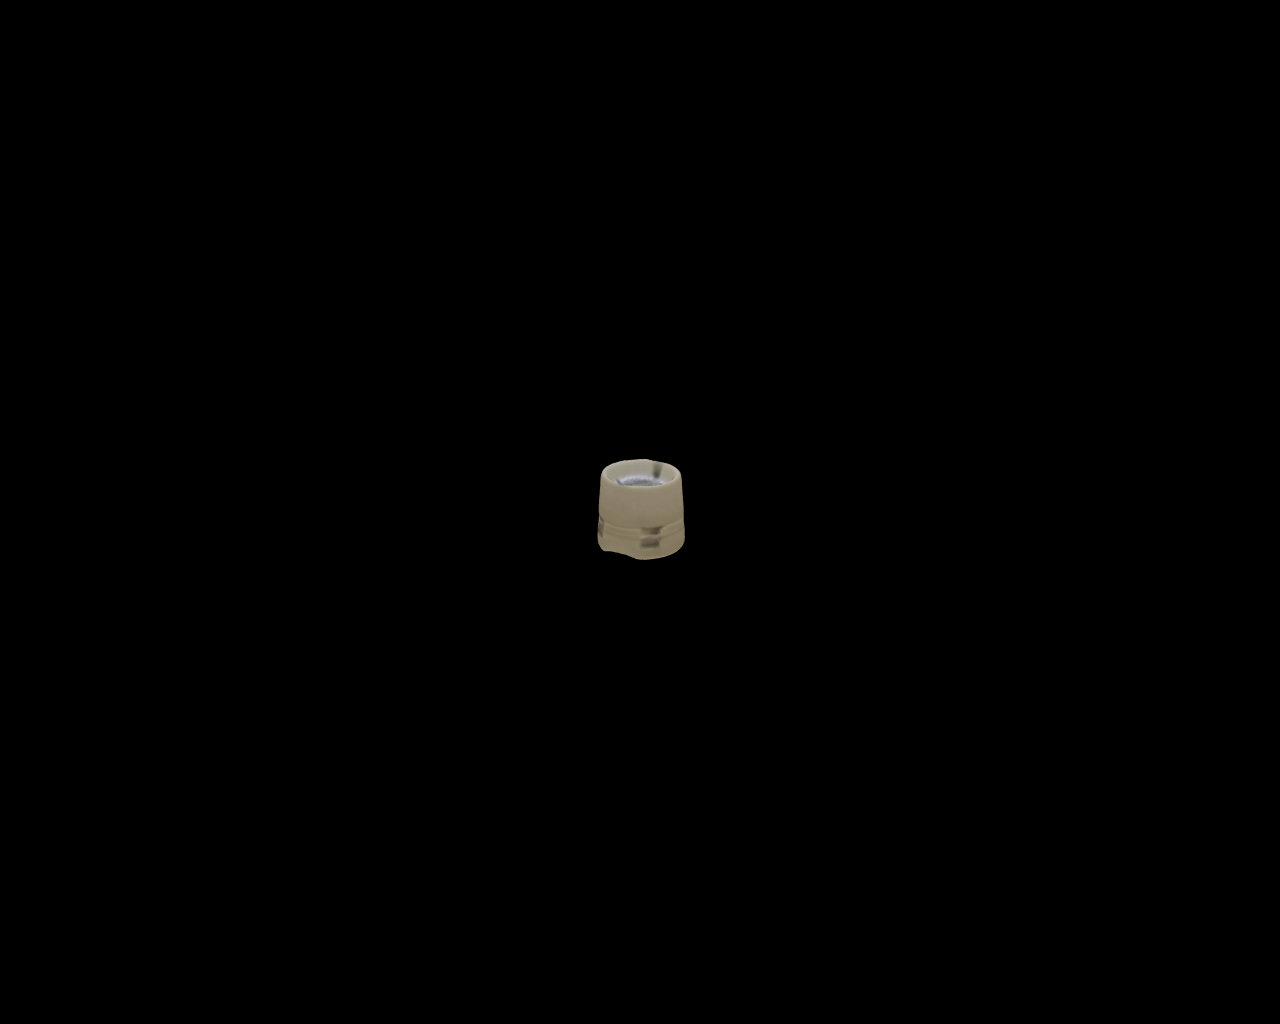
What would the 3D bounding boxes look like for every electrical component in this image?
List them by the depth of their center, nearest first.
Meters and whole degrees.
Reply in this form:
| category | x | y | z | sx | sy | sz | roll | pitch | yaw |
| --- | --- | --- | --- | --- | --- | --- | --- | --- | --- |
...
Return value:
| category | x | y | z | sx | sy | sz | roll | pitch | yaw |
| --- | --- | --- | --- | --- | --- | --- | --- | --- | --- |
| electrical component | 0.001 | -0.003 | 0.650 | 0.055 | 0.047 | 0.055 | 0 | 24 | 0 |
